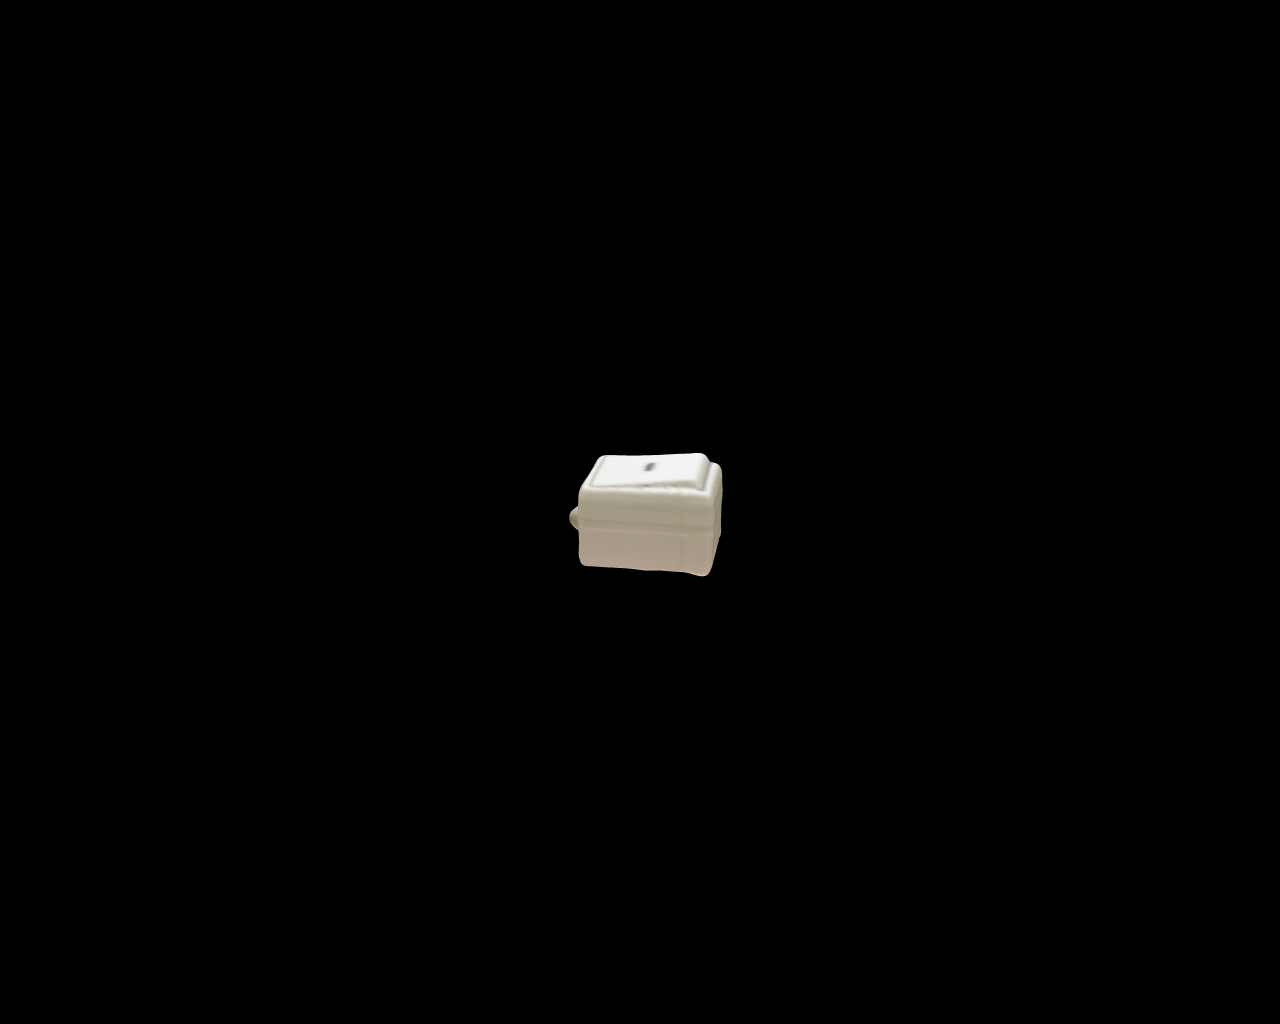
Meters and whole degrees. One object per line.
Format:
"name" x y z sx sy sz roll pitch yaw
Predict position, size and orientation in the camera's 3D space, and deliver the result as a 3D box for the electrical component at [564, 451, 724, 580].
"electrical component" 0.001 -0.003 0.650 0.096 0.061 0.062 4 24 9
